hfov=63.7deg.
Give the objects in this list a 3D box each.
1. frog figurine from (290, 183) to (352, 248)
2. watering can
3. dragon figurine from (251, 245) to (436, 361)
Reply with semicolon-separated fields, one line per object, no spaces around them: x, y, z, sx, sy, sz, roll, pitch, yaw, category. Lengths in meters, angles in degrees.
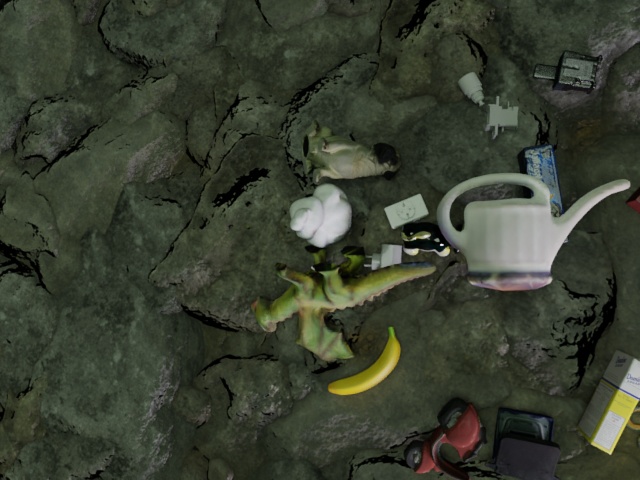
0.003;-0.055;1.087;0.123;0.159;0.137;21;91;11;frog figurine
0.398;-0.017;0.971;0.347;0.104;0.225;-1;87;13;watering can
0.034;0.144;1.098;0.410;0.124;0.239;4;109;17;dragon figurine
